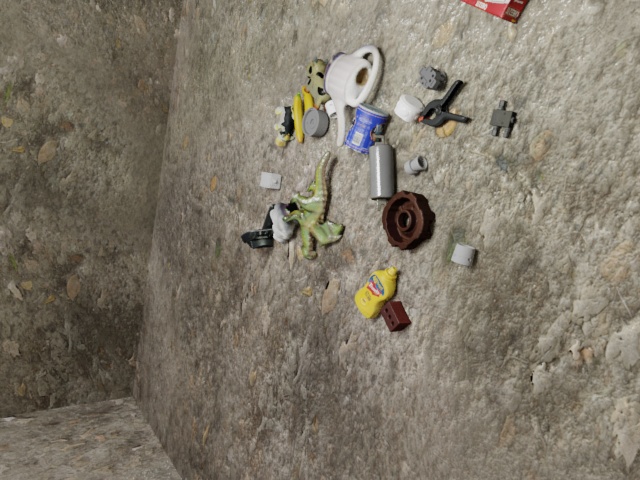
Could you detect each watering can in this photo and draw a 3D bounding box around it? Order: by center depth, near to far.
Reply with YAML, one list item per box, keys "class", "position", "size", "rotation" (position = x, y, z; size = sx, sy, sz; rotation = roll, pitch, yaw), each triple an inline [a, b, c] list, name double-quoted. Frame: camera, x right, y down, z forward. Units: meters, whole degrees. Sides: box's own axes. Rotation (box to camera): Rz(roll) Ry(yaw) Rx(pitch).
- class: "watering can"
  position: [0.086, -0.504, 1.753]
  size: [0.228, 0.103, 0.344]
  rotation: [40, 109, 47]

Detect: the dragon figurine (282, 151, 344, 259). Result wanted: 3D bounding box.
- class: "dragon figurine"
  position: [0.006, -0.094, 1.867]
  size: [0.246, 0.123, 0.402]
  rotation: [46, 126, 24]

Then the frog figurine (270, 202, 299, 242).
- class: "frog figurine"
  position: [-0.152, -0.066, 2.033]
  size: [0.157, 0.123, 0.139]
  rotation: [-46, 71, 27]
